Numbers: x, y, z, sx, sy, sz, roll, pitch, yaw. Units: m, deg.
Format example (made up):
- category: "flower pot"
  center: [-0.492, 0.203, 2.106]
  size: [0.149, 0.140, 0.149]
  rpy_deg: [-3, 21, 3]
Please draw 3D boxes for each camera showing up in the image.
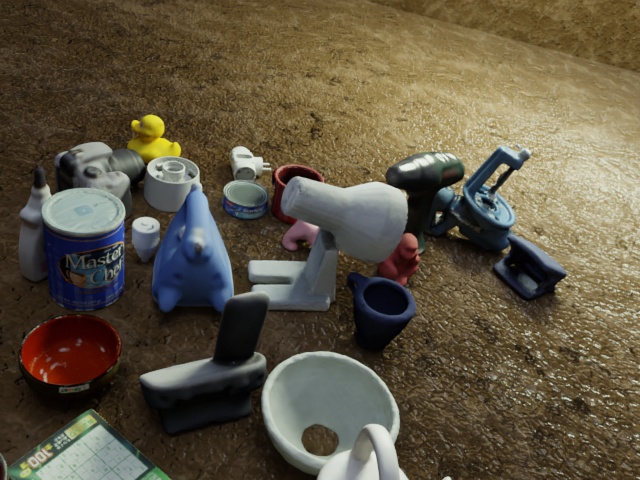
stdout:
- category: "camera"
  center: [-0.361, -0.112, 0.978]
  size: [0.142, 0.101, 0.137]
  rpy_deg: [35, 41, 25]

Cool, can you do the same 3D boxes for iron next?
- category: "iron"
  center: [-0.190, -0.010, 0.871]
  size: [0.119, 0.141, 0.258]
  rpy_deg: [2, 38, -16]

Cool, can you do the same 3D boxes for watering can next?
- category: "watering can"
  center: [0.049, 0.257, 0.561]
  size: [0.173, 0.194, 0.100]
  rpy_deg: [-8, 42, -28]

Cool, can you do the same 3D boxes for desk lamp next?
- category: "desk lamp"
  center: [0.008, 0.003, 0.863]
  size: [0.203, 0.213, 0.117]
  rpy_deg: [2, 38, -17]

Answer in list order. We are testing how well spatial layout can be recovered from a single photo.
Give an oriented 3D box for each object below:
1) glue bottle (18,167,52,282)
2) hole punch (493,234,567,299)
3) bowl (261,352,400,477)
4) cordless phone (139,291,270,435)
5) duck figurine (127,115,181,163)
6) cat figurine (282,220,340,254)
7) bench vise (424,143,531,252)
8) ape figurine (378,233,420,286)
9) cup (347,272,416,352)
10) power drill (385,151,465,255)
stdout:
- category: "glue bottle"
  center: [-0.385, -0.026, 0.796]
  size: [0.037, 0.173, 0.078]
  rpy_deg: [22, 37, 10]
- category: "hole punch"
  center: [0.392, 0.039, 1.054]
  size: [0.101, 0.091, 0.108]
  rpy_deg: [-12, 44, -32]
- category: "bowl"
  center: [0.006, 0.221, 0.693]
  size: [0.167, 0.075, 0.167]
  rpy_deg: [10, 37, -7]
- category: "cordless phone"
  center: [-0.131, 0.130, 0.671]
  size: [0.148, 0.185, 0.094]
  rpy_deg: [-10, 43, -30]
- category: "duck figurine"
  center: [-0.323, -0.200, 1.120]
  size: [0.104, 0.086, 0.077]
  rpy_deg: [16, 36, 1]
- category: "cat figurine"
  center: [0.009, -0.022, 0.977]
  size: [0.127, 0.118, 0.067]
  rpy_deg: [25, 38, 14]
- category: "bench vise"
  center: [0.289, -0.088, 1.076]
  size: [0.207, 0.220, 0.121]
  rpy_deg: [9, 37, -7]
- category: "ape figurine"
  center: [0.139, 0.030, 0.977]
  size: [0.078, 0.092, 0.076]
  rpy_deg: [-4, 41, -24]
- category: "cup"
  center: [0.075, 0.110, 0.846]
  size: [0.092, 0.095, 0.117]
  rpy_deg: [-24, 51, -40]
- category: "power drill"
  center: [0.167, -0.064, 1.012]
  size: [0.075, 0.208, 0.230]
  rpy_deg: [35, 41, 25]
